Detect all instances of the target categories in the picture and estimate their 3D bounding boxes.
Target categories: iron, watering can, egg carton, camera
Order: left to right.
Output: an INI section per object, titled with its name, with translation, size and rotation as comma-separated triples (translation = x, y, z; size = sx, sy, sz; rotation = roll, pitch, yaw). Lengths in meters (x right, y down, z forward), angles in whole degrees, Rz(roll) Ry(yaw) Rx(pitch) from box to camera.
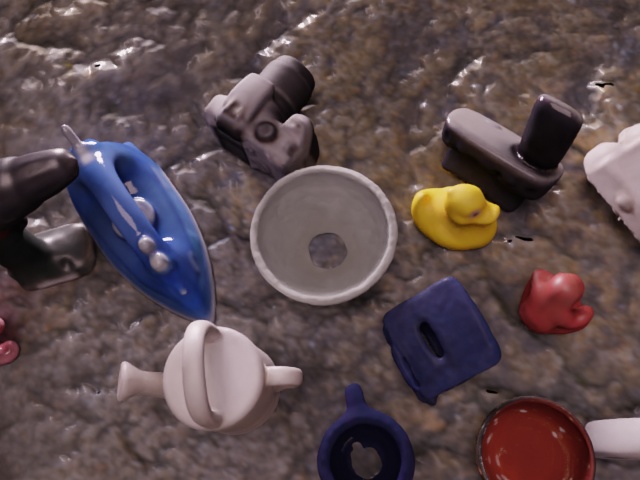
[iron]
translation = -0.208, -0.018, 0.656
size = 0.119, 0.141, 0.258
rotation = -37, 71, -9
[watering can]
translation = -0.109, 0.139, 0.562
size = 0.173, 0.194, 0.101
rotation = -24, 70, -4
[camera]
translation = -0.055, -0.163, 0.719
size = 0.143, 0.101, 0.137
rotation = 33, 76, 15
[egg carton]
translation = 0.384, -0.061, 0.665
size = 0.107, 0.069, 0.150
rotation = -30, 70, -7

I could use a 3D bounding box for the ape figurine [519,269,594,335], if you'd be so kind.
[ape figurine]
translation = 0.256, 0.063, 0.617
size = 0.076, 0.092, 0.077
rotation = -24, 70, -4

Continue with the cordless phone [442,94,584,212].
[cordless phone]
translation = 0.213, -0.123, 0.639
size = 0.147, 0.185, 0.094
rotation = 33, 76, 15

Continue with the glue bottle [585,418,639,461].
[glue bottle]
translation = 0.309, 0.184, 0.526
size = 0.078, 0.173, 0.037
rotation = 2, 70, 6

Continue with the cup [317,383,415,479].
[cup]
translation = 0.043, 0.208, 0.579
size = 0.091, 0.095, 0.117
rotation = -11, 69, 0

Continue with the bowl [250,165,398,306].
[bowl]
translation = 0.006, 0.002, 0.668
size = 0.167, 0.075, 0.167
rotation = -1, 70, 4

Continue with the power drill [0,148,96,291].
[power drill]
translation = -0.336, -0.015, 0.628
size = 0.229, 0.208, 0.075
rotation = -17, 69, -2

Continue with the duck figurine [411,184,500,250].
[duck figurine]
translation = 0.159, -0.037, 0.664
size = 0.104, 0.086, 0.077
rotation = 21, 73, 11

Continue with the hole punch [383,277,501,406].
[hole punch]
translation = 0.126, 0.109, 0.611
size = 0.101, 0.091, 0.108
rotation = -26, 70, -5

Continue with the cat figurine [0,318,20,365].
[cat figurine]
translation = -0.404, 0.112, 0.635
size = 0.128, 0.118, 0.067
rotation = -38, 71, -9
